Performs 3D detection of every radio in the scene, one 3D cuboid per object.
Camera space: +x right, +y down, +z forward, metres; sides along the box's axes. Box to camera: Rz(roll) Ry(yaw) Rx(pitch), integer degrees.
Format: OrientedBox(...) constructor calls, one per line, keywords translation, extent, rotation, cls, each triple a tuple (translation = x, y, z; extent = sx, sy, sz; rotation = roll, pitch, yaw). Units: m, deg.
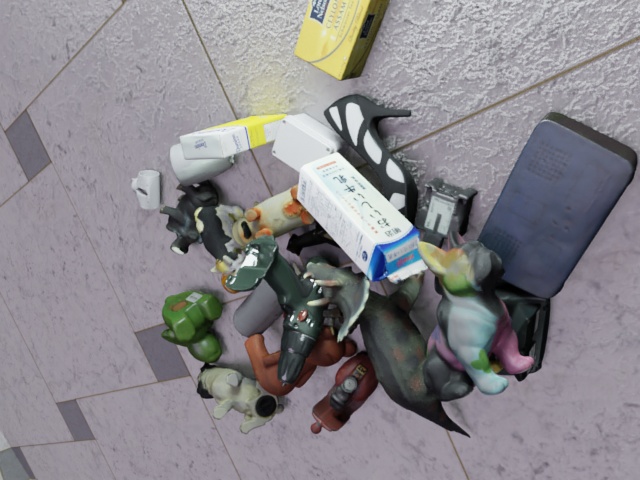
OrientedBox(translation=(0.310, -0.041, 0.724), extent=(0.131, 0.073, 0.229), rotation=(31, 125, 20), cls="radio")

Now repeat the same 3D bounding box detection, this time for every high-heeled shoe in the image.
OrientedBox(translation=(0.075, -0.104, 0.846), extent=(0.145, 0.086, 0.248), rotation=(2, 96, 23), cls="high-heeled shoe")

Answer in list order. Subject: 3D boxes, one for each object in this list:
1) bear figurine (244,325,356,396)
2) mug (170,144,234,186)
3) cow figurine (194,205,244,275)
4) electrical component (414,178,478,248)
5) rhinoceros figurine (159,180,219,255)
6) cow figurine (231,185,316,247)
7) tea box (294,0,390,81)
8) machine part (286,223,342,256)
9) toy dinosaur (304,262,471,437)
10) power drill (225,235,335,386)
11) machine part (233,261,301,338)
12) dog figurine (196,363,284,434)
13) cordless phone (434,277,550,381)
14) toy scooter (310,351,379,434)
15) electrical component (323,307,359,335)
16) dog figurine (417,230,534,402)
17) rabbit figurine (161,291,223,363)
OrientedBox(translation=(-0.038, 0.213, 1.053), extent=(0.196, 0.120, 0.132), rotation=(-41, 38, 13), cls="bear figurine")
OrientedBox(translation=(-0.222, -0.163, 1.039), extent=(0.107, 0.110, 0.080), rotation=(-12, 138, 8), cls="mug")
OrientedBox(translation=(-0.186, 0.009, 1.036), extent=(0.068, 0.098, 0.167), rotation=(-41, 55, 35), cls="cow figurine")
OrientedBox(translation=(0.189, -0.028, 0.826), extent=(0.075, 0.048, 0.119), rotation=(20, 119, 28), cls="electrical component")
OrientedBox(translation=(-0.270, -0.048, 1.128), extent=(0.112, 0.073, 0.190), rotation=(40, 125, 3), cls="rhinoceros figurine")
OrientedBox(translation=(-0.080, -0.043, 0.976), extent=(0.195, 0.127, 0.085), rotation=(-24, 94, 24), cls="cow figurine")
OrientedBox(translation=(0.038, -0.336, 0.797), extent=(0.098, 0.068, 0.169), rotation=(33, 125, 19), cls="tea box")
OrientedBox(translation=(-0.002, -0.003, 0.952), extent=(0.139, 0.084, 0.039), rotation=(-16, 66, 45), cls="machine part")
OrientedBox(translation=(0.129, 0.185, 0.862), extent=(0.131, 0.192, 0.404), rotation=(-33, 87, 41), cls="toy dinosaur")
OrientedBox(translation=(-0.062, 0.106, 0.913), extent=(0.086, 0.232, 0.207), rotation=(-2, 143, 47), cls="power drill")
OrientedBox(translation=(-0.104, 0.125, 1.073), extent=(0.079, 0.079, 0.243), rotation=(50, 127, 8), cls="machine part")
OrientedBox(translation=(-0.185, 0.344, 1.224), extent=(0.172, 0.121, 0.191), rotation=(35, 168, -19), cls="dog figurine")
OrientedBox(translation=(0.253, 0.124, 0.836), extent=(0.184, 0.089, 0.146), rotation=(18, 119, 41), cls="cordless phone")
OrientedBox(translation=(0.041, 0.294, 1.003), extent=(0.075, 0.135, 0.183), rotation=(39, 124, 18), cls="toy scooter")
OrientedBox(translation=(0.046, 0.127, 0.961), extent=(0.045, 0.102, 0.078), rotation=(-27, 69, 32), cls="electrical component")
OrientedBox(translation=(0.193, 0.101, 0.754), extent=(0.191, 0.108, 0.219), rotation=(-35, 74, 54), cls="dog figurine")
OrientedBox(translation=(-0.292, 0.211, 1.218), extent=(0.159, 0.121, 0.170), rotation=(4, 126, 37), cls="rabbit figurine")
